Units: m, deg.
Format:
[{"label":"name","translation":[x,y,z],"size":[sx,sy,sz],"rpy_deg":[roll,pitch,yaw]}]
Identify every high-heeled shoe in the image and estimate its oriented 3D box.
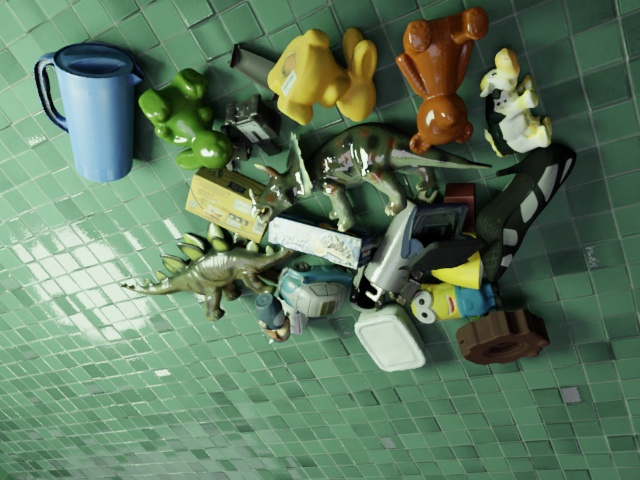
[{"label":"high-heeled shoe","translation":[0.354,-0.044,0.920],"size":[0.145,0.086,0.248],"rpy_deg":[-12,124,-12]}]

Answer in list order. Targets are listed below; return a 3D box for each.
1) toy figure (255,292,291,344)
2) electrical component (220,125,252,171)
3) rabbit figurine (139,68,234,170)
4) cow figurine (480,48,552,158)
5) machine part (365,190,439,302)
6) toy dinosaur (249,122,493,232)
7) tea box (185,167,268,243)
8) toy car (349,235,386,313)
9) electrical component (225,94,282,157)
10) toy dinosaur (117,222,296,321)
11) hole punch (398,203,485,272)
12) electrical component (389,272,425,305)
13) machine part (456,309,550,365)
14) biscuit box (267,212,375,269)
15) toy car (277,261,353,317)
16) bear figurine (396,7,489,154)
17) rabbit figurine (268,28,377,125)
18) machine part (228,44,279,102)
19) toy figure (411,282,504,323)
[{"label":"toy figure","translation":[-0.097,0.175,1.151],"size":[0.064,0.058,0.154],"rpy_deg":[-30,134,-10]},{"label":"electrical component","translation":[-0.163,-0.175,1.035],"size":[0.063,0.021,0.093],"rpy_deg":[7,127,11]},{"label":"rabbit figurine","translation":[-0.228,-0.186,0.964],"size":[0.170,0.121,0.159],"rpy_deg":[48,153,8]},{"label":"cow figurine","translation":[0.291,-0.210,0.839],"size":[0.098,0.068,0.167],"rpy_deg":[-18,118,35]},{"label":"machine part","translation":[0.153,0.010,1.001],"size":[0.079,0.079,0.243],"rpy_deg":[26,104,-3]},{"label":"toy dinosaur","translation":[0.070,-0.133,0.939],"size":[0.405,0.131,0.192],"rpy_deg":[-21,113,21]},{"label":"tea box","translation":[-0.175,-0.077,1.083],"size":[0.170,0.068,0.098],"rpy_deg":[27,129,-2]},{"label":"toy car","translation":[0.111,0.071,1.111],"size":[0.074,0.056,0.201],"rpy_deg":[13,126,0]},{"label":"electrical component","translation":[-0.109,-0.204,0.974],"size":[0.075,0.048,0.119],"rpy_deg":[-13,151,28]},{"label":"toy dinosaur","translation":[-0.247,0.071,1.200],"size":[0.472,0.105,0.198],"rpy_deg":[-23,109,20]},{"label":"hole punch","translation":[0.203,-0.003,0.928],"size":[0.142,0.092,0.115],"rpy_deg":[-7,154,-20]},{"label":"electrical component","translation":[0.179,0.082,1.084],"size":[0.045,0.078,0.102],"rpy_deg":[26,130,3]},{"label":"machine part","translation":[0.368,0.201,1.086],"size":[0.179,0.056,0.179],"rpy_deg":[-3,147,-2]},{"label":"biscuit box","translation":[-0.002,-0.003,1.019],"size":[0.203,0.063,0.059],"rpy_deg":[15,106,25]},{"label":"toy car","translation":[-0.004,0.112,1.125],"size":[0.162,0.103,0.109],"rpy_deg":[1,130,-17]},{"label":"bear figurine","translation":[0.182,-0.228,0.802],"size":[0.120,0.132,0.195],"rpy_deg":[-10,105,-3]},{"label":"rabbit figurine","translation":[0.024,-0.258,0.863],"size":[0.173,0.122,0.162],"rpy_deg":[20,115,-32]},{"label":"machine part","translation":[-0.094,-0.285,0.922],"size":[0.139,0.039,0.084],"rpy_deg":[30,134,-8]},{"label":"toy figure","translation":[0.274,0.125,1.084],"size":[0.180,0.082,0.089],"rpy_deg":[-13,156,17]}]
